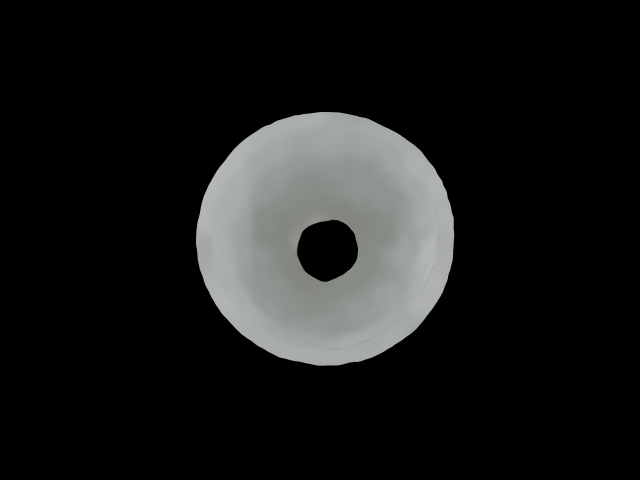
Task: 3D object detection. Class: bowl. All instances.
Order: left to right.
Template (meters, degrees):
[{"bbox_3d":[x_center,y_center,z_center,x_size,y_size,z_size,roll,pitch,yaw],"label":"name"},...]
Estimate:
[{"bbox_3d":[0.004,0.001,0.400,0.167,0.075,0.167,0,81,0],"label":"bowl"}]
